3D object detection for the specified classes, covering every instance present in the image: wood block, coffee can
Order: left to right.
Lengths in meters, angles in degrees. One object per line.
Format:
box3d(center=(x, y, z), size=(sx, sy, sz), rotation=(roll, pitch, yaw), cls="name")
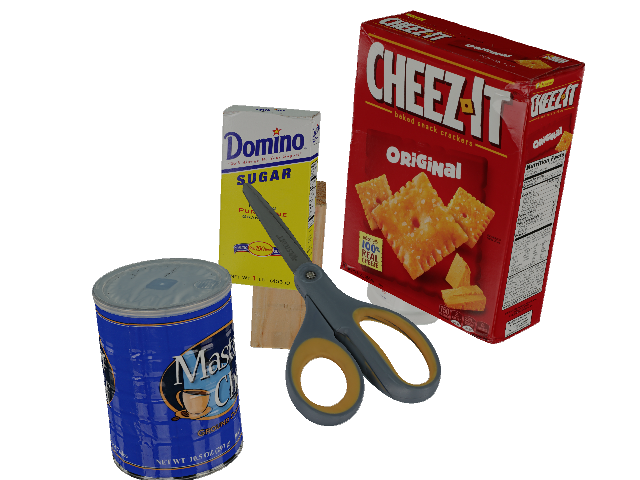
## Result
box3d(center=(-0.114, 0.096, 0.811), size=(0.103, 0.140, 0.103), rotation=(-2, 19, 1), cls="coffee can")
box3d(center=(-0.043, 0.031, 1.402), size=(0.090, 0.206, 0.091), rotation=(3, 23, -2), cls="wood block")

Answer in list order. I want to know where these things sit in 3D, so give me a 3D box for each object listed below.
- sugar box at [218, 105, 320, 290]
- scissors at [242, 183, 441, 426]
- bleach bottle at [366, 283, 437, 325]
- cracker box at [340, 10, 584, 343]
box3d(center=(-0.052, -0.043, 1.063), size=(0.093, 0.176, 0.048), rotation=(5, 17, 11), cls="sugar box")
box3d(center=(-0.015, 0.039, 0.644), size=(0.096, 0.016, 0.202), rotation=(-34, 55, -27), cls="scissors")
box3d(center=(0.110, -0.035, 1.232), size=(0.068, 0.251, 0.103), rotation=(-2, 22, -23), cls="bleach bottle")
box3d(center=(0.099, -0.049, 0.817), size=(0.071, 0.214, 0.164), rotation=(-22, 36, -40), cls="cracker box")
